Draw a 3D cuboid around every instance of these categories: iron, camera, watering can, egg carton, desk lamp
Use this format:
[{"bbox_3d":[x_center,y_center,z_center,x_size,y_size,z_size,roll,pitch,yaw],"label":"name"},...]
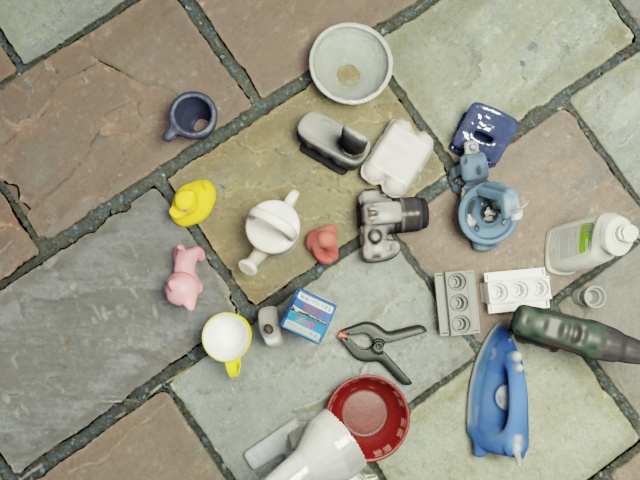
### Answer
[{"bbox_3d":[0.352,0.288,1.073,0.118,0.141,0.258,3,84,-2],"label":"iron"},{"bbox_3d":[0.143,-0.032,1.113,0.137,0.100,0.143,-5,85,-3],"label":"camera"},{"bbox_3d":[-0.088,-0.016,1.052,0.101,0.194,0.173,9,84,-2],"label":"watering can"},{"bbox_3d":[0.155,-0.163,1.141,0.107,0.069,0.150,32,84,0],"label":"egg carton"},{"bbox_3d":[-0.030,0.388,1.008,0.203,0.213,0.118,-34,87,-5],"label":"desk lamp"}]

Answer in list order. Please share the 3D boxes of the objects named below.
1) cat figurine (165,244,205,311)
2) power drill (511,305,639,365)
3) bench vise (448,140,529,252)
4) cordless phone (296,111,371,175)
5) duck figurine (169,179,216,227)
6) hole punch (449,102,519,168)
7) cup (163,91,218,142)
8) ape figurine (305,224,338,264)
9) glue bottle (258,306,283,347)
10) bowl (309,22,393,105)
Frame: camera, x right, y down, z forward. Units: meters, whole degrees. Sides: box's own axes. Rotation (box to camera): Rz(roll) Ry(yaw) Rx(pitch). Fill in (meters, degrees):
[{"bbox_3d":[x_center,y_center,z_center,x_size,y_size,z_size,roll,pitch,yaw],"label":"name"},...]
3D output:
[{"bbox_3d":[-0.257,0.069,1.074,0.067,0.117,0.128,-1,85,-3],"label":"cat figurine"},{"bbox_3d":[0.452,0.173,1.056,0.229,0.208,0.076,15,84,-1],"label":"power drill"},{"bbox_3d":[0.302,-0.084,1.066,0.121,0.219,0.207,-31,87,-5],"label":"bench vise"},{"bbox_3d":[0.029,-0.201,1.080,0.147,0.185,0.094,26,84,0],"label":"cordless phone"},{"bbox_3d":[-0.249,-0.076,1.104,0.077,0.086,0.104,43,84,2],"label":"duck figurine"},{"bbox_3d":[0.326,-0.207,1.144,0.108,0.091,0.101,24,84,0],"label":"hole punch"},{"bbox_3d":[-0.249,-0.222,1.113,0.118,0.095,0.091,-42,88,-6],"label":"cup"},{"bbox_3d":[0.010,0.004,1.107,0.076,0.092,0.078,28,84,0],"label":"ape figurine"},{"bbox_3d":[-0.090,0.161,1.046,0.037,0.173,0.078,-16,85,-4],"label":"glue bottle"},{"bbox_3d":[0.060,-0.343,1.151,0.167,0.074,0.167,0,85,-3],"label":"bowl"}]
